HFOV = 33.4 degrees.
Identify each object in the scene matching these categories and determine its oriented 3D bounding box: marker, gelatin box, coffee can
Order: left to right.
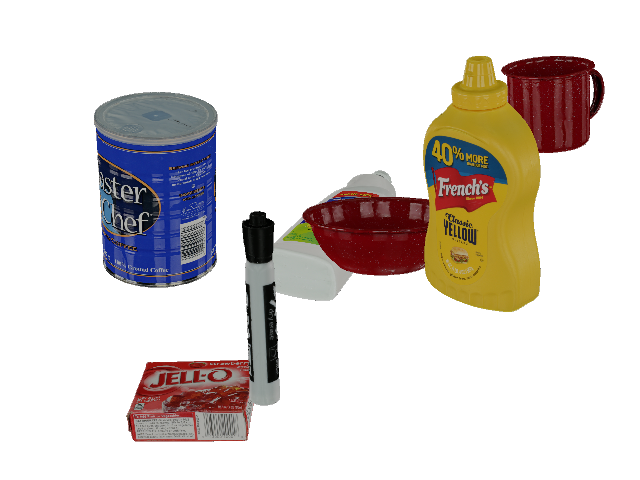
[{"bbox_3d":[-0.140,-0.045,0.924,0.103,0.140,0.103,2,29,-1],"label":"coffee can"},{"bbox_3d":[-0.096,0.121,0.813,0.089,0.030,0.073,-1,24,4],"label":"gelatin box"},{"bbox_3d":[-0.035,0.041,0.633,0.020,0.121,0.020,-1,21,0],"label":"marker"}]

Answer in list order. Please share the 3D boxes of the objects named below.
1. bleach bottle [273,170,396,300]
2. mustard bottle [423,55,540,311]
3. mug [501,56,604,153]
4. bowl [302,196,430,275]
[{"bbox_3d":[0.024,-0.020,1.344,0.103,0.068,0.250,11,35,22],"label":"bleach bottle"},{"bbox_3d":[0.122,-0.046,0.814,0.058,0.192,0.096,-23,31,-36],"label":"mustard bottle"},{"bbox_3d":[0.245,-0.142,1.102,0.117,0.081,0.093,-18,24,-26],"label":"mug"},{"bbox_3d":[0.063,-0.003,1.078,0.162,0.055,0.162,-2,13,0],"label":"bowl"}]
